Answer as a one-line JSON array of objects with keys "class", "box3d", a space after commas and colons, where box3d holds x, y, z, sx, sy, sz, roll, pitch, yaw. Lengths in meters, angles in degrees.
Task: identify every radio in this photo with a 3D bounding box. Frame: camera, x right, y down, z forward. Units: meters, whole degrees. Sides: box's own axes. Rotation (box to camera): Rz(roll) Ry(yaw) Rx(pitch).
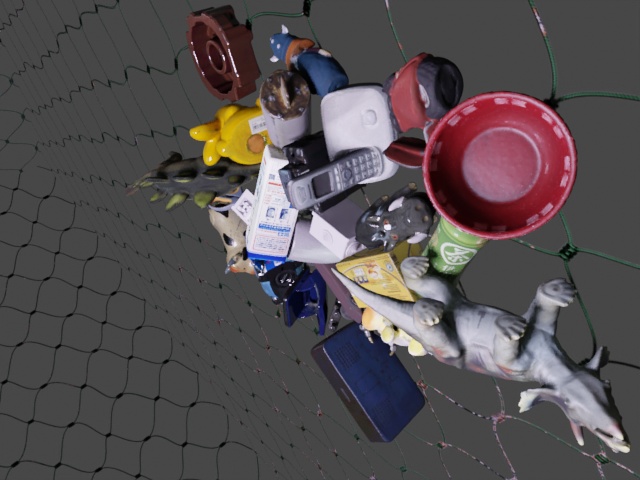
[{"class": "radio", "box3d": [0.100, 0.277, 1.086, 0.229, 0.131, 0.073, 56, 152, 3]}]

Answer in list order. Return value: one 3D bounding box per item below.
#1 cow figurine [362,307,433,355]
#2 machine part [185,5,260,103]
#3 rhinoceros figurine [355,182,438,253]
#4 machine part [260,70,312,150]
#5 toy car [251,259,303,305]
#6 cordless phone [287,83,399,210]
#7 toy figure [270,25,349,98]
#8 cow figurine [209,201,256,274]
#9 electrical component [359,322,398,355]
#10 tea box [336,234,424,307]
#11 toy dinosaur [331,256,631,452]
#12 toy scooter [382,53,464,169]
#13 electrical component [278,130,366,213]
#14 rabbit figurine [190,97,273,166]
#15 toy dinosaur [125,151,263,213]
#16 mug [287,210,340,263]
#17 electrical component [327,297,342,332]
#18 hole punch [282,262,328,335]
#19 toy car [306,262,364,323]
[{"class": "cow figurine", "box3d": [0.154, 0.152, 0.939, 0.168, 0.098, 0.068, 15, 89, 53]}, {"class": "machine part", "box3d": [-0.180, -0.344, 0.998, 0.180, 0.056, 0.179, 39, 147, 31]}, {"class": "rhinoceros figurine", "box3d": [0.110, -0.031, 0.795, 0.073, 0.112, 0.190, 62, 159, -4]}, {"class": "machine part", "box3d": [-0.051, -0.199, 0.852, 0.079, 0.079, 0.243, 55, 176, 6]}, {"class": "toy car", "box3d": [-0.091, 0.065, 1.227, 0.103, 0.109, 0.161, -118, 6, -47]}, {"class": "cordless phone", "box3d": [0.020, -0.132, 0.759, 0.089, 0.184, 0.146, 30, 141, 48]}, {"class": "toy figure", "box3d": [-0.020, -0.269, 0.818, 0.155, 0.064, 0.057, 47, -172, 29]}, {"class": "cow figurine", "box3d": [-0.197, -0.005, 1.279, 0.195, 0.127, 0.085, 57, 155, 7]}, {"class": "electrical component", "box3d": [0.124, 0.172, 1.036, 0.102, 0.045, 0.078, 28, 141, 42]}, {"class": "tea box", "box3d": [0.111, 0.057, 0.919, 0.170, 0.068, 0.098, -14, 106, 59]}, {"class": "toy dinosaur", "box3d": [0.209, 0.130, 0.716, 0.405, 0.131, 0.191, 17, 141, 39]}, {"class": "toy scooter", "box3d": [0.126, -0.146, 0.695, 0.135, 0.075, 0.183, 14, 134, 51]}, {"class": "electrical component", "box3d": [0.000, -0.112, 0.862, 0.058, 0.134, 0.114, 12, 126, 52]}, {"class": "rabbit figurine", "box3d": [-0.159, -0.205, 1.030, 0.173, 0.162, 0.121, 52, 169, 49]}, {"class": "toy dinosaur", "box3d": [-0.234, -0.133, 1.130, 0.472, 0.198, 0.104, -9, 117, 22]}, {"class": "mug", "box3d": [-0.002, -0.003, 1.016, 0.107, 0.109, 0.080, 14, 142, -10]}, {"class": "electrical component", "box3d": [0.035, 0.154, 1.140, 0.021, 0.094, 0.063, 18, 110, 2]}, {"class": "hole punch", "box3d": [-0.015, 0.130, 1.153, 0.092, 0.116, 0.142, 14, 137, 19]}, {"class": "toy car", "box3d": [0.033, 0.073, 1.073, 0.202, 0.053, 0.089, 54, 156, 17]}]
